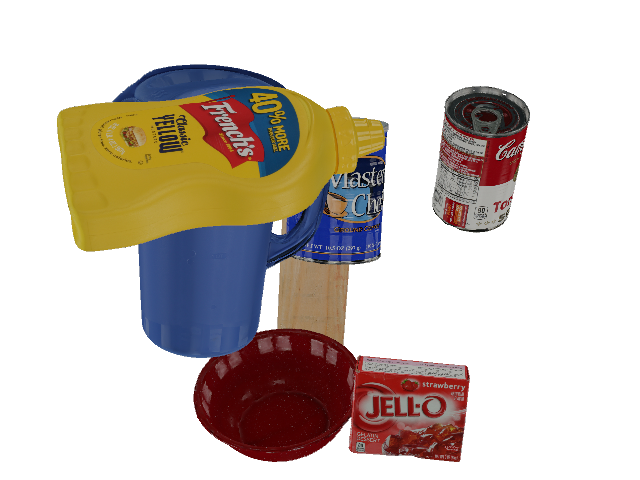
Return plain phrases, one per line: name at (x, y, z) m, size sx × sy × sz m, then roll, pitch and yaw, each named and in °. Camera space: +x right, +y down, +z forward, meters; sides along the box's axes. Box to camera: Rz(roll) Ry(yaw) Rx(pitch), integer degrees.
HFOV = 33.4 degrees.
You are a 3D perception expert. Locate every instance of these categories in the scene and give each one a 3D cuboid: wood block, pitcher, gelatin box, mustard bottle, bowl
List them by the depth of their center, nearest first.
mustard bottle at (-0.055, -0.050, 0.635) m, size 0.191 × 0.058 × 0.096 m, roll -9°, pitch 47°, yaw -11°
gelatin box at (0.069, 0.132, 0.837) m, size 0.089 × 0.073 × 0.030 m, roll 5°, pitch 20°, yaw 4°
pitcher at (-0.089, -0.023, 0.935) m, size 0.149 × 0.243 × 0.144 m, roll 25°, pitch 33°, yaw 32°
bowl at (-0.037, 0.157, 1.019) m, size 0.162 × 0.055 × 0.162 m, roll -5°, pitch 37°, yaw 3°
wood block at (-0.009, 0.045, 1.388) m, size 0.090 × 0.206 × 0.091 m, roll 3°, pitch 23°, yaw -1°

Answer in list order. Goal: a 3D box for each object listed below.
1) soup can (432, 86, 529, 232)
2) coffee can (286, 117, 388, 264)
soup can at (0.130, -0.065, 0.878) m, size 0.068 × 0.102 × 0.068 m, roll 2°, pitch 41°, yaw -2°
coffee can at (0.016, -0.055, 1.113) m, size 0.103 × 0.140 × 0.103 m, roll 2°, pitch 13°, yaw -1°
